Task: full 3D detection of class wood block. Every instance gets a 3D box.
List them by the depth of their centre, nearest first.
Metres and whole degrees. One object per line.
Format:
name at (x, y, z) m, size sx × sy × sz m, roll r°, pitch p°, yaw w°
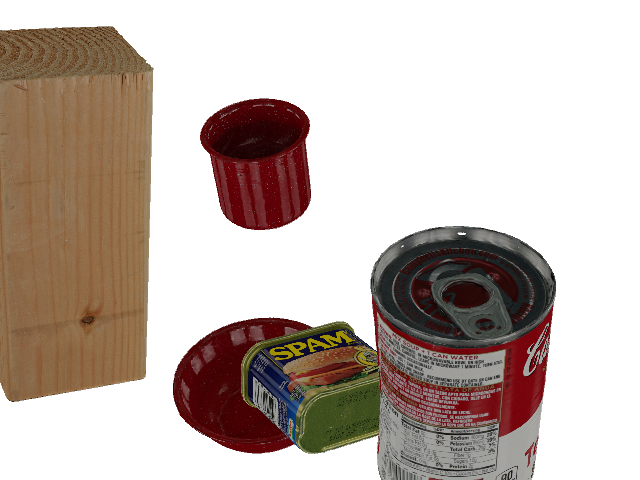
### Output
wood block at (-0.159, -0.017, 0.650) m, size 0.090 × 0.206 × 0.090 m, roll -7°, pitch 30°, yaw -25°

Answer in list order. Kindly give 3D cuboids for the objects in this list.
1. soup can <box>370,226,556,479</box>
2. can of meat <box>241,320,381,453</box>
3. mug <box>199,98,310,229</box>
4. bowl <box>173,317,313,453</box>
soup can at (0.054, 0.055, 0.422) m, size 0.068 × 0.102 × 0.068 m, roll -2°, pitch 36°, yaw 1°
can of meat at (0.005, 0.110, 0.798) m, size 0.101 × 0.057 × 0.084 m, roll -12°, pitch 27°, yaw -29°
mug at (-0.055, -0.071, 0.929) m, size 0.093 × 0.081 × 0.117 m, roll -14°, pitch 41°, yaw -8°
bowl at (-0.055, 0.147, 1.007) m, size 0.162 × 0.055 × 0.162 m, roll -4°, pitch 39°, yaw 3°
